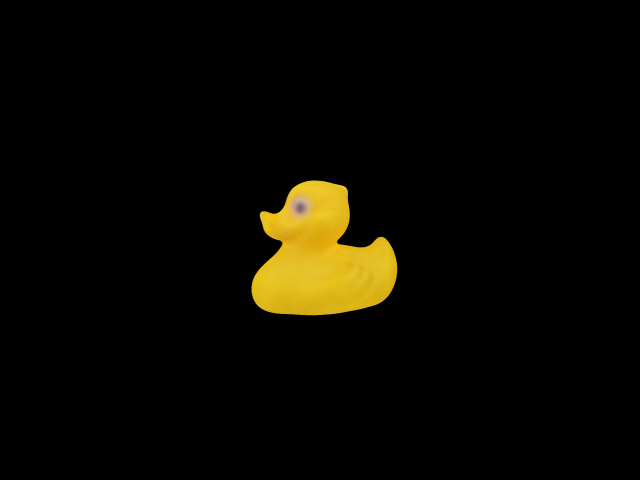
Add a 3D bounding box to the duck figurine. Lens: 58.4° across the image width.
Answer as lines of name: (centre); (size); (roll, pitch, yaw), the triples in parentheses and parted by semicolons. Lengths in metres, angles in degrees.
duck figurine: (0.004, 0.001, 0.400); (0.105, 0.086, 0.077); (-3, 11, -16)
